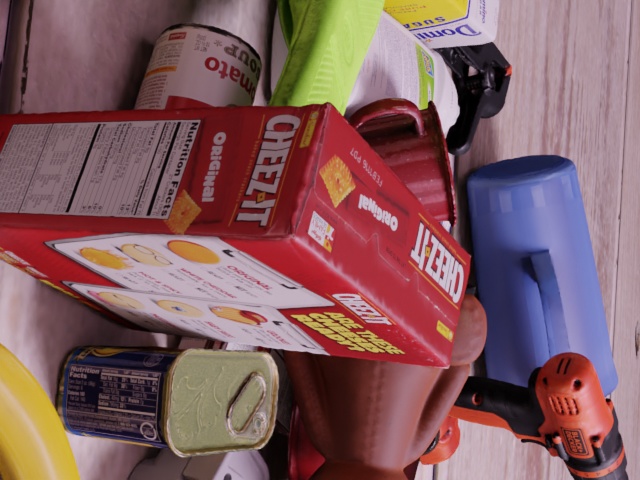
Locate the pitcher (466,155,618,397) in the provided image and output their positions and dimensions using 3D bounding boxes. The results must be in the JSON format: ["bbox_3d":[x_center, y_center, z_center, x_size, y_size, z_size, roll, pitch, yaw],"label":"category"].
[{"bbox_3d":[0.218,0.045,1.065,0.144,0.149,0.243,-22,107,-37],"label":"pitcher"}]

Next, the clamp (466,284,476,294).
[{"bbox_3d":[0.082,0.056,0.932,0.164,0.036,0.209,60,44,-40],"label":"clamp"}]

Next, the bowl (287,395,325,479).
[{"bbox_3d":[0.027,0.110,0.779,0.162,0.055,0.162,11,90,-76],"label":"bowl"}]

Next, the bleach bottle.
[{"bbox_3d":[0.053,-0.123,0.856,0.250,0.068,0.102,15,75,-60],"label":"bleach bottle"}]

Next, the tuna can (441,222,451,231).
[{"bbox_3d":[0.064,-0.028,0.854,0.033,0.086,0.086,-27,114,-57],"label":"tuna can"}]

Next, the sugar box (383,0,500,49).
[{"bbox_3d":[0.068,-0.200,0.849,0.176,0.093,0.048,23,72,-56],"label":"sugar box"}]

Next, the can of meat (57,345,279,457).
[{"bbox_3d":[-0.086,0.089,0.611,0.101,0.084,0.057,12,81,-58],"label":"can of meat"}]

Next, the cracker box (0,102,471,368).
[{"bbox_3d":[-0.055,-0.002,0.535,0.164,0.214,0.072,40,59,-52],"label":"cracker box"}]

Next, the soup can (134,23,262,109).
[{"bbox_3d":[-0.078,-0.069,0.638,0.068,0.069,0.102,41,56,-51],"label":"soup can"}]

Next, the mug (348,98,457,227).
[{"bbox_3d":[0.048,-0.055,0.762,0.117,0.081,0.093,77,3,-54],"label":"mug"}]

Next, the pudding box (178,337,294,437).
[{"bbox_3d":[-0.044,0.069,0.726,0.113,0.039,0.090,57,43,-47],"label":"pudding box"}]

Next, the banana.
[{"bbox_3d":[-0.153,0.128,0.547,0.069,0.037,0.198,-26,113,-59],"label":"banana"}]

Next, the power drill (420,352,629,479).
[{"bbox_3d":[0.171,0.169,0.938,0.057,0.188,0.184,-58,136,-42],"label":"power drill"}]

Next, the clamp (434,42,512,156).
[{"bbox_3d":[0.149,-0.144,1.035,0.171,0.039,0.120,-11,101,-58],"label":"clamp"}]
